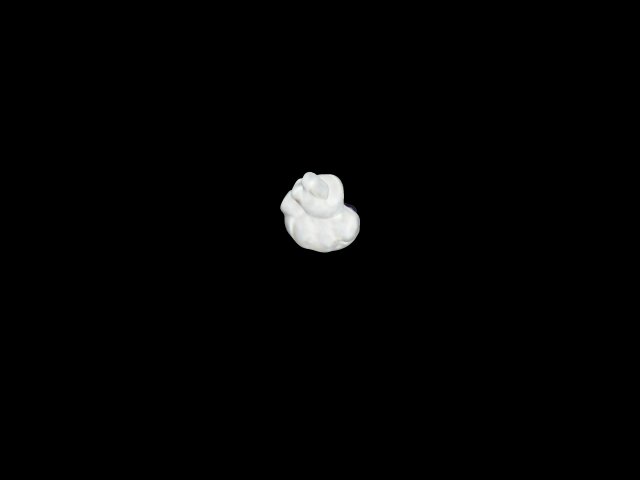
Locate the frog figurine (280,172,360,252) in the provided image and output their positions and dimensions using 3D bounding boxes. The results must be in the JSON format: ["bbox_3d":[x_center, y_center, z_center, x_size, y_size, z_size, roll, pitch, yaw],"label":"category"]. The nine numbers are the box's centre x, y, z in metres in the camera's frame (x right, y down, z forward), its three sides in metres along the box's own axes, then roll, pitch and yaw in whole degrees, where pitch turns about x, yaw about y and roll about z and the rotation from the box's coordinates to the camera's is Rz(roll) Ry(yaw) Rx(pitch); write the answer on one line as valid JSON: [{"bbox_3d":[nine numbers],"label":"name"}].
[{"bbox_3d":[0.003,-0.043,0.850,0.137,0.123,0.158,32,-6,4],"label":"frog figurine"}]
